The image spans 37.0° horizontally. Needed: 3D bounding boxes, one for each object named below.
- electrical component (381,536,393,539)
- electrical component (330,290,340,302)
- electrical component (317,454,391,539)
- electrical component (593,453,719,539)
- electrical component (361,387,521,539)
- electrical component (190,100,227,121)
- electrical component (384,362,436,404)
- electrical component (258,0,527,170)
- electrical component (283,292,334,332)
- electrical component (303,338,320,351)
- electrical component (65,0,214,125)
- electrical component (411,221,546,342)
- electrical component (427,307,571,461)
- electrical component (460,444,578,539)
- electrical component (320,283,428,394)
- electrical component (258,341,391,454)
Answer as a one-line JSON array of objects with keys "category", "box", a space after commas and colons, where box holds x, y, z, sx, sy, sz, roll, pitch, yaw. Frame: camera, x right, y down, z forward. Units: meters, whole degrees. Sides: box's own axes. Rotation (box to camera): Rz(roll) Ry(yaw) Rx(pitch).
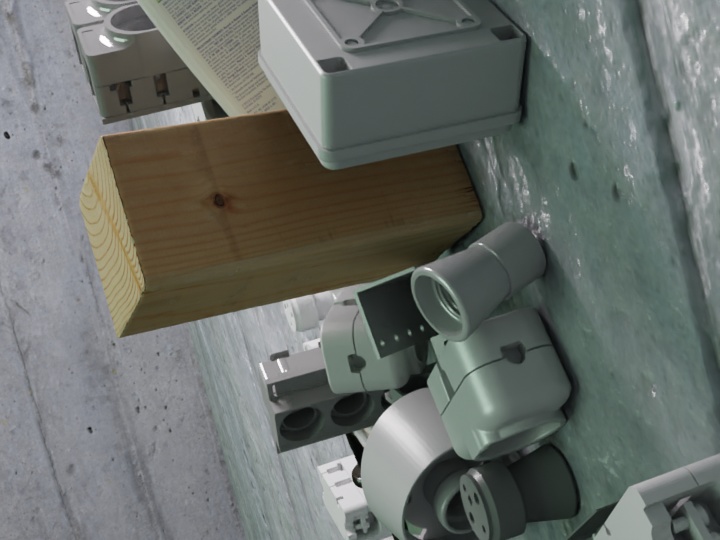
[{"category": "electrical component", "box": [0.065, 0.297, 0.892, 0.186, 0.060, 0.105, -162, 57, -73]}, {"category": "electrical component", "box": [0.000, 0.000, 0.842, 0.055, 0.047, 0.055, 164, 90, -76]}, {"category": "electrical component", "box": [0.000, 0.227, 1.070, 0.089, 0.056, 0.050, -135, 32, -62]}, {"category": "electrical component", "box": [0.136, 0.117, 0.440, 0.089, 0.056, 0.050, 96, 154, -56]}, {"category": "electrical component", "box": [0.054, 0.133, 0.687, 0.064, 0.099, 0.099, 40, 144, 55]}, {"category": "electrical component", "box": [-0.095, -0.182, 0.885, 0.060, 0.105, 0.186, 140, 113, -74]}, {"category": "electrical component", "box": [0.053, 0.106, 0.771, 0.081, 0.042, 0.063, -151, 44, -71]}, {"category": "electrical component", "box": [0.013, -0.110, 0.551, 0.108, 0.109, 0.056, -121, 24, -45]}, {"category": "electrical component", "box": [-0.041, 0.031, 1.014, 0.045, 0.055, 0.045, 164, 90, -76]}, {"category": "electrical component", "box": [-0.015, 0.076, 0.947, 0.081, 0.064, 0.042, -179, 73, -74]}, {"category": "electrical component", "box": [-0.111, -0.177, 0.787, 0.105, 0.186, 0.060, -123, 22, -49]}, {"category": "electrical component", "box": [0.065, 0.003, 0.563, 0.044, 0.065, 0.044, 42, 151, 30]}, {"category": "electrical component", "box": [0.079, 0.069, 0.608, 0.095, 0.054, 0.059, 106, 145, -64]}, {"category": "electrical component", "box": [0.091, 0.130, 0.623, 0.045, 0.055, 0.045, 165, 90, -76]}, {"category": "electrical component", "box": [0.014, 0.046, 0.767, 0.095, 0.059, 0.053, -60, -39, -66]}, {"category": "electrical component", "box": [-0.015, 0.090, 0.846, 0.063, 0.121, 0.078, -119, 19, -47]}]
